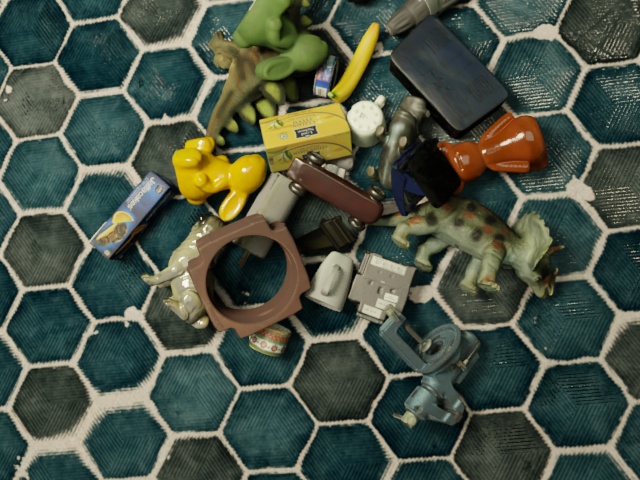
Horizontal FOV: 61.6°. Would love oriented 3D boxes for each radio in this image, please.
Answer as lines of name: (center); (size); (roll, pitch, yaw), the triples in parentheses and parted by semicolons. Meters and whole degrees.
radio: (0.253, -0.323, 1.083); (0.131, 0.073, 0.229); (-41, 82, 2)

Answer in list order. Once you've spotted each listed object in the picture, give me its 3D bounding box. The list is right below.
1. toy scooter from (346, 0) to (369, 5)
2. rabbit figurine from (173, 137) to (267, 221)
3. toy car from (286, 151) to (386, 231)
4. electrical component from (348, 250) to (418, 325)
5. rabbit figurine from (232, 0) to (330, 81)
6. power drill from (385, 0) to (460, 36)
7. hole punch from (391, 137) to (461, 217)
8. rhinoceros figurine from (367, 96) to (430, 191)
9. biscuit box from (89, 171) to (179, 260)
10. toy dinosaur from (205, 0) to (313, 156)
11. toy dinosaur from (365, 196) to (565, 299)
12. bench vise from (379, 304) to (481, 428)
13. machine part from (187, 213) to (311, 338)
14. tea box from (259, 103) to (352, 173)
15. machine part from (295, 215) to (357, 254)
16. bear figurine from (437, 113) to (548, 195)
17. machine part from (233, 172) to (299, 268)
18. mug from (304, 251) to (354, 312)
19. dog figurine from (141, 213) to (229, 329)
toy scooter: (0.080, -0.588, 1.116); (0.135, 0.075, 0.184); (34, 87, 6)
rabbit figurine: (-0.190, -0.121, 1.069); (0.173, 0.122, 0.162); (-4, 108, 4)
toy car: (0.032, -0.097, 1.044); (0.202, 0.053, 0.089); (28, 114, -6)
electrical component: (0.120, 0.098, 1.073); (0.115, 0.058, 0.134); (21, 88, 8)
rabbit figurine: (-0.065, -0.370, 1.007); (0.170, 0.121, 0.159); (32, 96, -20)
power drill: (0.206, -0.547, 1.070); (0.232, 0.086, 0.207); (-26, 105, -3)
hole punch: (0.185, -0.116, 1.008); (0.142, 0.092, 0.115); (-41, 101, -36)
rhinoceros figurine: (0.162, -0.190, 1.065); (0.073, 0.112, 0.190); (22, 102, 33)
biscuit box: (-0.389, -0.051, 1.129); (0.059, 0.063, 0.202); (40, 91, 6)
toy dinosaur: (-0.131, -0.351, 1.107); (0.198, 0.105, 0.471); (40, 101, 2)
toy dinosaur: (0.277, -0.016, 1.042); (0.405, 0.131, 0.192); (31, 73, 16)
bench vise: (0.190, 0.226, 1.016); (0.223, 0.129, 0.240); (-45, 102, -6)
machine part: (-0.134, 0.065, 1.021); (0.201, 0.087, 0.201); (-25, 109, -11)
tea box: (-0.029, -0.205, 1.075); (0.170, 0.068, 0.098); (-14, 49, -5)
machine part: (-0.002, -0.003, 1.070); (0.139, 0.084, 0.039); (-17, 43, 27)
bear figurine: (0.337, -0.166, 1.057); (0.196, 0.132, 0.120); (-23, 83, 22)
machine part: (-0.106, -0.052, 1.095); (0.079, 0.079, 0.243); (29, 89, 7)
mug: (0.023, 0.076, 1.064); (0.081, 0.109, 0.107); (20, 76, 14)
dog figurine: (-0.233, 0.060, 1.084); (0.190, 0.121, 0.172); (-43, 95, -7)
